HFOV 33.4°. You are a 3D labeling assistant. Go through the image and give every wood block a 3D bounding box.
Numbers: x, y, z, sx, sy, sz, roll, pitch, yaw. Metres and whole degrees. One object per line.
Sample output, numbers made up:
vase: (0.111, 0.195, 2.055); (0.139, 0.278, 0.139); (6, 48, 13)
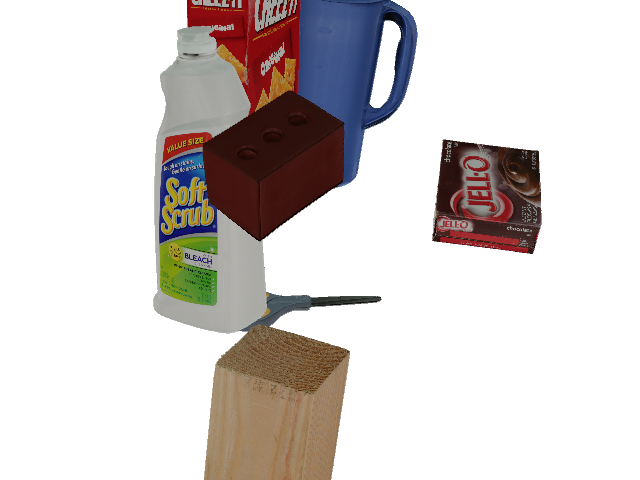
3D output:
wood block: (-0.043, 0.190, 0.920); (0.090, 0.206, 0.090); (15, 23, 17)

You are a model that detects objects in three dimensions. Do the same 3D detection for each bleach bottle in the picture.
bleach bottle: (-0.100, -0.051, 0.889); (0.103, 0.251, 0.067); (14, 28, 32)

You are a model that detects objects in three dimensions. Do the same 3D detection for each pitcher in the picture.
pitcher: (0.014, -0.188, 1.288); (0.144, 0.243, 0.149); (-8, 29, -26)

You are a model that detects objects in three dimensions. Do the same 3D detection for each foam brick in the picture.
foam brick: (-0.029, -0.049, 0.681); (0.053, 0.051, 0.078); (35, 57, 29)

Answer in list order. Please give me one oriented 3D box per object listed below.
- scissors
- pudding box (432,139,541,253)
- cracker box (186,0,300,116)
scissors: (-0.028, 0.078, 1.194); (0.201, 0.016, 0.096); (4, 24, -4)
pudding box: (0.148, -0.041, 0.951); (0.090, 0.039, 0.113); (8, 39, 4)
cracker box: (-0.071, -0.169, 1.068); (0.072, 0.214, 0.164); (8, 22, 14)
